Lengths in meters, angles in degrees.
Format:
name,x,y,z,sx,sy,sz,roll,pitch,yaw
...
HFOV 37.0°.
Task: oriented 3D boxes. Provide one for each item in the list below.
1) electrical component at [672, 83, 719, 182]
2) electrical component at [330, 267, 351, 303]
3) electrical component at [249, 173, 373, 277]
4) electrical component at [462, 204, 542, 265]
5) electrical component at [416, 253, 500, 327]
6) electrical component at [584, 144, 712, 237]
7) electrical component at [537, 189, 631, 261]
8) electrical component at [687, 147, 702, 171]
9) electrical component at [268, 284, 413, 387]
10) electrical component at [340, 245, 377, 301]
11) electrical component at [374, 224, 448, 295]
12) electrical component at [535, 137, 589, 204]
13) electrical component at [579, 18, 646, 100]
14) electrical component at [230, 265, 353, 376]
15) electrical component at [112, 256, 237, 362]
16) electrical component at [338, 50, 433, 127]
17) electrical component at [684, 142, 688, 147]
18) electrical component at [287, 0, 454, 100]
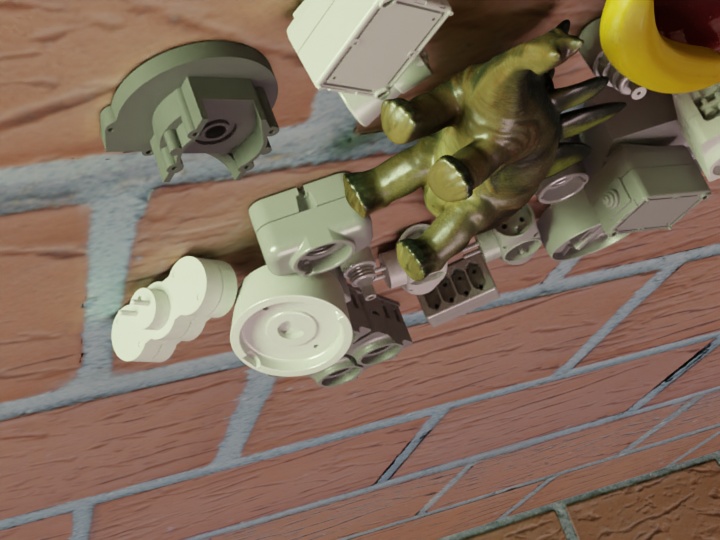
name,x,y,z,sx,sy,sz,roll,pitch,yaw
electrical component,0.336,-0.136,0.859,0.150,0.061,0.089,-27,156,13
electrical component,-0.066,0.015,1.021,0.083,0.047,0.076,-30,142,19
electrical component,-0.040,-0.035,0.915,0.095,0.059,0.053,-19,157,-5
electrical component,0.141,-0.031,1.096,0.079,0.044,0.077,-23,157,2
electrical component,0.110,0.028,1.198,0.083,0.047,0.075,-24,158,6
electrical component,0.243,-0.072,0.938,0.096,0.061,0.061,-7,153,-31
electrical component,0.233,-0.047,1.109,0.099,0.064,0.099,-28,156,-14
electrical component,0.322,-0.113,1.071,0.077,0.044,0.079,-19,157,-7
electrical component,-0.033,0.070,1.150,0.105,0.060,0.186,-31,155,21
electrical component,0.000,0.000,1.023,0.035,0.061,0.035,-18,157,-8
electrical component,0.044,-0.005,1.073,0.079,0.043,0.077,-18,157,-9
electrical component,0.178,-0.093,0.988,0.055,0.047,0.055,-18,157,-8
electrical component,0.198,-0.160,0.827,0.040,0.078,0.040,-12,141,-10
electrical component,-0.062,0.039,0.968,0.108,0.060,0.108,-3,135,-3
electrical component,-0.180,0.036,0.959,0.138,0.052,0.074,-36,153,31
electrical component,0.019,-0.138,0.764,0.065,0.044,0.044,-32,155,12
electrical component,0.329,-0.143,1.014,0.081,0.043,0.043,-14,156,-17
electrical component,0.007,-0.164,0.678,0.062,0.061,0.096,0,142,-43
